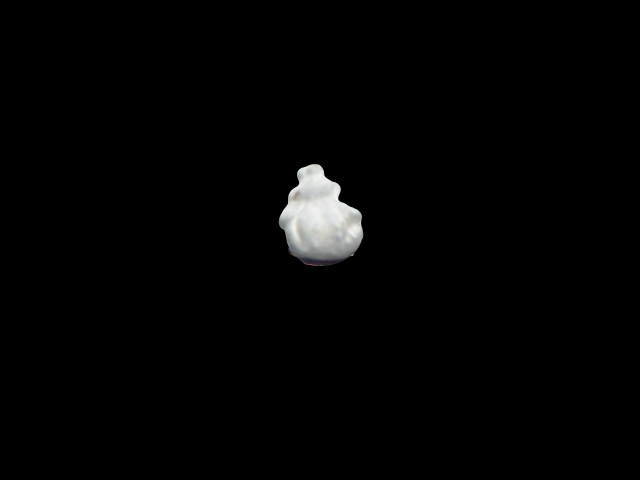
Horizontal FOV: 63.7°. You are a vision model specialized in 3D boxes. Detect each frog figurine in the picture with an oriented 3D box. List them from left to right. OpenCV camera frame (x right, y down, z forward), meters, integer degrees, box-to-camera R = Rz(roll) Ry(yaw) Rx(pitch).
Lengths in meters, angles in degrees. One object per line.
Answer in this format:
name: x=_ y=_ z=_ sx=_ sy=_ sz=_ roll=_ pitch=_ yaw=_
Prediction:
frog figurine: x=0.003 y=-0.043 z=0.850 sx=0.137 sy=0.157 sz=0.124 roll=4 pitch=16 yaw=15
